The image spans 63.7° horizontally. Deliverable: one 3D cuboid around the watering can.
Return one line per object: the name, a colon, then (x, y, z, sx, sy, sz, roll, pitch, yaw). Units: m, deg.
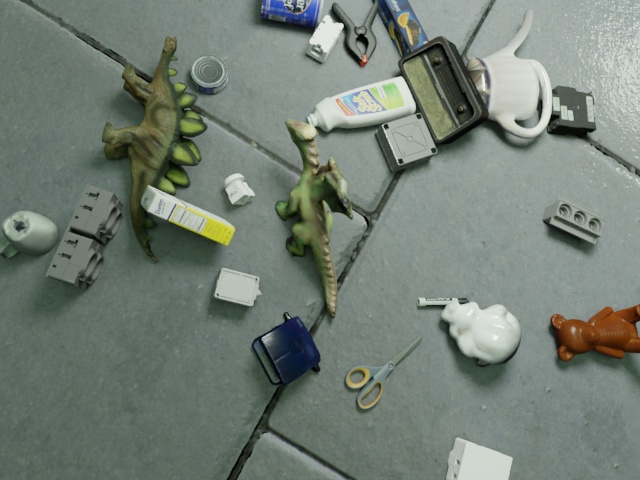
watering can: (0.464, -0.417, 1.283, 0.224, 0.103, 0.351, -2, 79, -11)

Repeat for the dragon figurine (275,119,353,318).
dragon figurine: (0.003, -0.053, 1.046, 0.123, 0.239, 0.414, -15, 79, -18)

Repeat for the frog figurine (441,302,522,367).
frog figurine: (0.350, 0.189, 1.117, 0.137, 0.123, 0.158, -43, 100, 3)
